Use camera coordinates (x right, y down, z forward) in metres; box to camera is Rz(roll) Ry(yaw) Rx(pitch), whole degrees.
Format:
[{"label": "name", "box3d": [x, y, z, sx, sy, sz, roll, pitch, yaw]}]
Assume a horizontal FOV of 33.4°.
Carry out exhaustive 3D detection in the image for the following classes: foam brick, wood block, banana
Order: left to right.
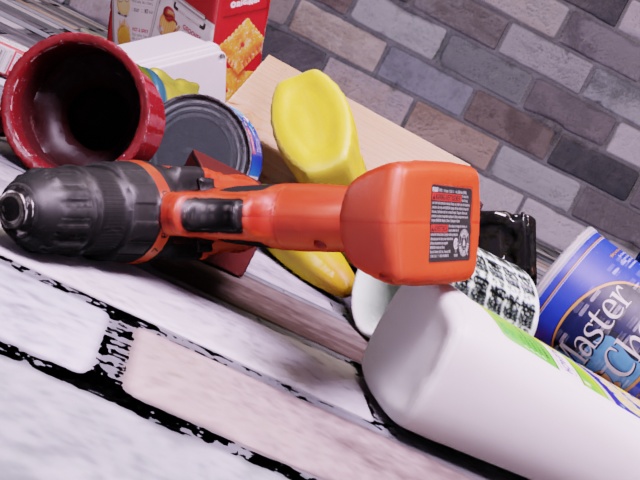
[{"label": "foam brick", "box3d": [-0.066, -0.018, 0.674, 0.053, 0.051, 0.078, 26, 8, -16]}, {"label": "banana", "box3d": [-0.022, -0.008, 0.804, 0.069, 0.037, 0.198, 28, 8, -18]}, {"label": "wood block", "box3d": [0.015, -0.062, 0.945, 0.206, 0.090, 0.090, 30, -32, 10]}]

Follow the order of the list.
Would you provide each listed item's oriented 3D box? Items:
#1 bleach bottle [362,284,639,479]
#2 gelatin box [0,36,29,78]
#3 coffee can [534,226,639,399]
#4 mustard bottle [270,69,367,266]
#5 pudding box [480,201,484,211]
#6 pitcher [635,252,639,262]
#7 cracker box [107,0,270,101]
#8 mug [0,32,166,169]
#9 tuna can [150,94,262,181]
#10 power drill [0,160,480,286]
[{"label": "bleach bottle", "box3d": [0.148, 0.105, 0.548, 0.250, 0.068, 0.102, 27, 8, -16]}, {"label": "gelatin box", "box3d": [-0.292, -0.170, 1.007, 0.089, 0.030, 0.073, 22, 8, -31]}, {"label": "coffee can", "box3d": [0.228, 0.072, 0.797, 0.140, 0.103, 0.102, 38, 11, 17]}, {"label": "mustard bottle", "box3d": [0.016, -0.036, 0.817, 0.191, 0.058, 0.096, 65, 5, -54]}, {"label": "pudding box", "box3d": [0.103, -0.047, 1.062, 0.090, 0.039, 0.113, 29, 6, 26]}, {"label": "pitcher", "box3d": [0.368, 0.111, 0.954, 0.149, 0.145, 0.243, 24, 11, -43]}, {"label": "cracker box", "box3d": [-0.129, -0.196, 1.019, 0.071, 0.214, 0.164, -14, 36, -43]}, {"label": "mug", "box3d": [-0.158, -0.079, 0.687, 0.117, 0.093, 0.081, -9, 1, 4]}, {"label": "tuna can", "box3d": [-0.084, -0.058, 0.748, 0.086, 0.086, 0.033, 29, 6, 12]}, {"label": "power drill", "box3d": [-0.031, -0.012, 0.512, 0.188, 0.057, 0.184, 5, 5, 30]}]
